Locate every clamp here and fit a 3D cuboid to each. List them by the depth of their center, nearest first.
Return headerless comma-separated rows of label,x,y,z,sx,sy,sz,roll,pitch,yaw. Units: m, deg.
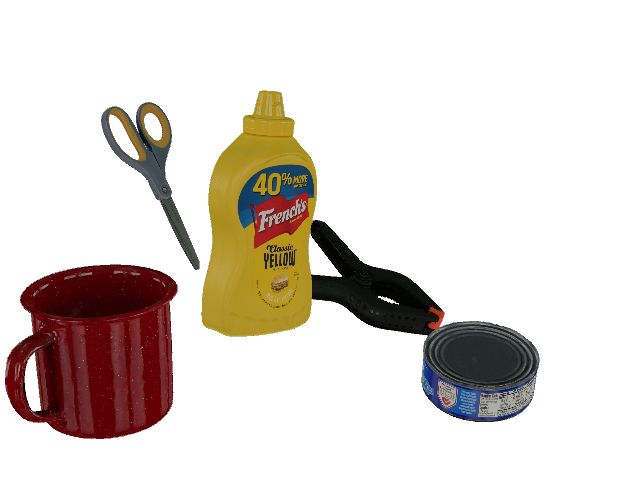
clamp,0.036,0.055,1.207,0.210,0.036,0.164,29,35,21

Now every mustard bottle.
mustard bottle,-0.046,-0.023,0.855,0.096,0.192,0.058,-6,15,-41

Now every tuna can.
tuna can,0.118,0.097,0.798,0.086,0.034,0.086,1,29,-1

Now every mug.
mug,-0.139,0.071,0.645,0.093,0.081,0.117,12,22,32

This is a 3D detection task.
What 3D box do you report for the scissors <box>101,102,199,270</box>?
scissors,-0.172,-0.072,1.206,0.016,0.201,0.096,-20,21,43
